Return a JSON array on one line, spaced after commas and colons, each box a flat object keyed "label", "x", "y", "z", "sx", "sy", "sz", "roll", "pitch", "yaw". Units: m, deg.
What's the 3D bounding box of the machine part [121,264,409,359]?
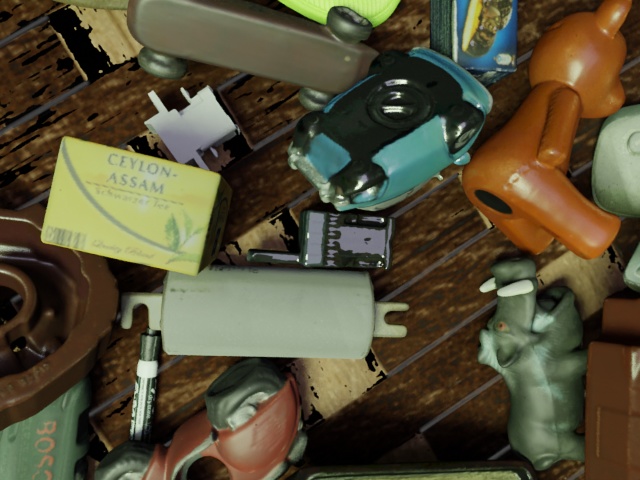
[{"label": "machine part", "x": -0.043, "y": 0.060, "z": 0.456, "sx": 0.243, "sy": 0.079, "sz": 0.079, "roll": 4, "pitch": 91, "yaw": -6}]

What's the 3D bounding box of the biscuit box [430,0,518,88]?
[{"label": "biscuit box", "x": 0.136, "y": -0.242, "z": 0.478, "sx": 0.059, "sy": 0.063, "sz": 0.202, "roll": 0, "pitch": 92, "yaw": -7}]

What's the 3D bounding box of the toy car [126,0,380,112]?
[{"label": "toy car", "x": -0.050, "y": -0.162, "z": 0.437, "sx": 0.202, "sy": 0.053, "sz": 0.089, "roll": 7, "pitch": 132, "yaw": -19}]

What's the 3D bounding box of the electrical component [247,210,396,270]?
[{"label": "electrical component", "x": -0.001, "y": -0.001, "z": 0.463, "sx": 0.119, "sy": 0.075, "sz": 0.047, "roll": 5, "pitch": 91, "yaw": -4}]

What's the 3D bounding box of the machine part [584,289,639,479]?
[{"label": "machine part", "x": 0.297, "y": 0.141, "z": 0.443, "sx": 0.201, "sy": 0.087, "sz": 0.200, "roll": 0, "pitch": 91, "yaw": -45}]

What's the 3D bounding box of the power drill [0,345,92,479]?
[{"label": "power drill", "x": -0.294, "y": 0.187, "z": 0.429, "sx": 0.207, "sy": 0.086, "sz": 0.232, "roll": 15, "pitch": 88, "yaw": -3}]

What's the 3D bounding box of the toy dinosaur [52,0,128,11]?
[{"label": "toy dinosaur", "x": -0.312, "y": -0.249, "z": 0.408, "sx": 0.471, "sy": 0.105, "sz": 0.198, "roll": 23, "pitch": 86, "yaw": -10}]

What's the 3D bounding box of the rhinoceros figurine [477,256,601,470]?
[{"label": "rhinoceros figurine", "x": 0.198, "y": 0.108, "z": 0.491, "sx": 0.112, "sy": 0.073, "sz": 0.190, "roll": -9, "pitch": 93, "yaw": 1}]

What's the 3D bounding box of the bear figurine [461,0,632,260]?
[{"label": "bear figurine", "x": 0.214, "y": -0.097, "z": 0.466, "sx": 0.132, "sy": 0.120, "sz": 0.196, "roll": 38, "pitch": 81, "yaw": -9}]

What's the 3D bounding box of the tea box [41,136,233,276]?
[{"label": "tea box", "x": -0.121, "y": -0.022, "z": 0.399, "sx": 0.098, "sy": 0.170, "sz": 0.068, "roll": 13, "pitch": 90, "yaw": -8}]

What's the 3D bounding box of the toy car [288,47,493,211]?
[{"label": "toy car", "x": 0.058, "y": -0.076, "z": 0.448, "sx": 0.162, "sy": 0.102, "sz": 0.109, "roll": -38, "pitch": 61, "yaw": -11}]

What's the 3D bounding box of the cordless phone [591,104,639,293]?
[{"label": "cordless phone", "x": 0.280, "y": -0.030, "z": 0.448, "sx": 0.184, "sy": 0.147, "sz": 0.088, "roll": -49, "pitch": 118, "yaw": -16}]

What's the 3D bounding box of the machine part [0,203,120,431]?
[{"label": "machine part", "x": -0.245, "y": 0.052, "z": 0.400, "sx": 0.179, "sy": 0.056, "sz": 0.179, "roll": 11, "pitch": 52, "yaw": -15}]

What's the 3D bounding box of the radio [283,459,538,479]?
[{"label": "radio", "x": 0.077, "y": 0.250, "z": 0.424, "sx": 0.229, "sy": 0.073, "sz": 0.131, "roll": 7, "pitch": 56, "yaw": -21}]

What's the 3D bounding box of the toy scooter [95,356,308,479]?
[{"label": "toy scooter", "x": -0.080, "y": 0.194, "z": 0.456, "sx": 0.184, "sy": 0.075, "sz": 0.135, "roll": -33, "pitch": 101, "yaw": -6}]
